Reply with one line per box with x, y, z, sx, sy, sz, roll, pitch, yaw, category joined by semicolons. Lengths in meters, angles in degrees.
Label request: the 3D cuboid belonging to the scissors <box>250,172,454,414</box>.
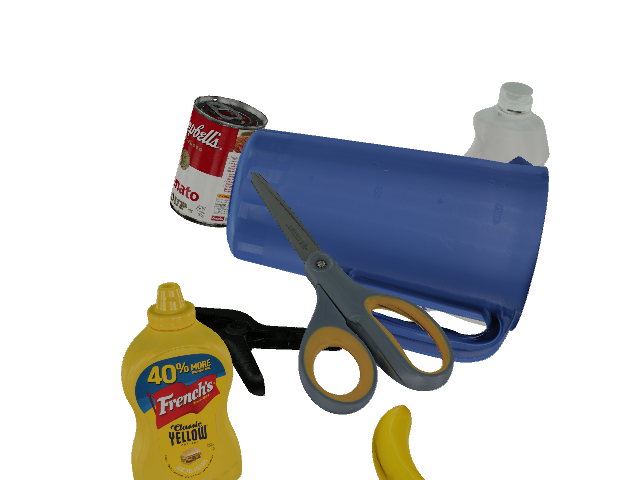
-0.009;0.032;0.642;0.096;0.016;0.202;-35;56;-27;scissors

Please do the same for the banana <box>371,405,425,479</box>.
0.085;0.222;1.045;0.069;0.037;0.198;9;22;-21;banana

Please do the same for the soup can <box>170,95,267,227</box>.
-0.094;-0.072;0.970;0.068;0.102;0.068;15;24;-7;soup can

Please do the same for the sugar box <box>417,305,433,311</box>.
0.164;0.030;1.247;0.175;0.093;0.048;-6;16;-32;sugar box

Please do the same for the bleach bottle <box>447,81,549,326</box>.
0.161;-0.039;1.047;0.103;0.251;0.068;22;37;21;bleach bottle

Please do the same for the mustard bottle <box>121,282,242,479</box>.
-0.123;0.128;0.930;0.096;0.192;0.058;-8;19;-15;mustard bottle

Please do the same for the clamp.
-0.098;0.121;1.259;0.210;0.036;0.164;13;23;27;clamp

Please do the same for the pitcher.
0.051;-0.006;0.846;0.243;0.145;0.149;11;16;5;pitcher
